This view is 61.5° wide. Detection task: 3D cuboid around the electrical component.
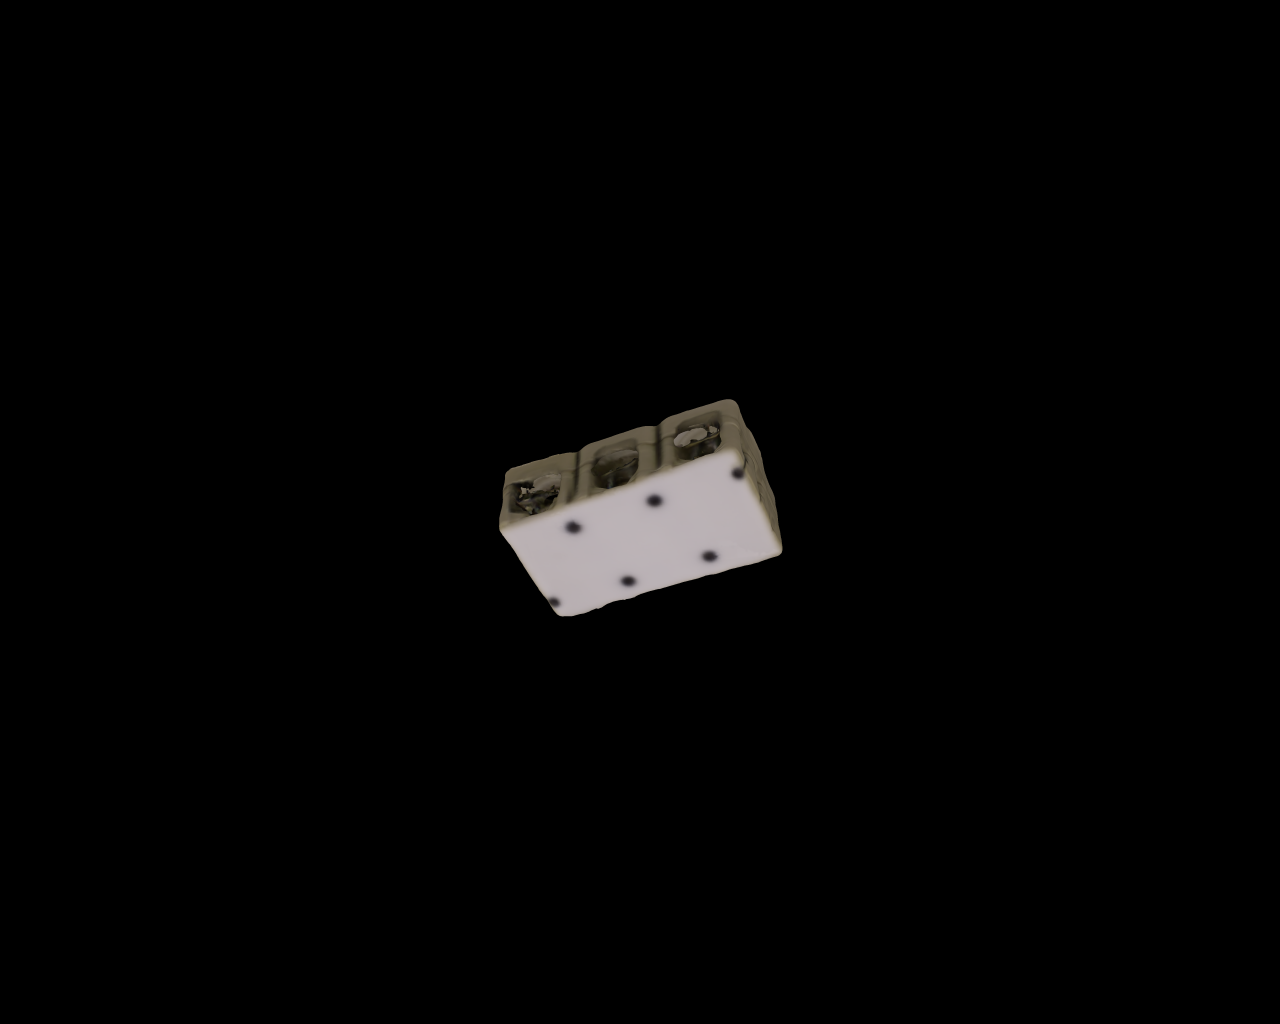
[{"bbox_3d":[0.001,-0.003,0.650,0.150,0.089,0.062,-17,39,14],"label":"electrical component"}]
